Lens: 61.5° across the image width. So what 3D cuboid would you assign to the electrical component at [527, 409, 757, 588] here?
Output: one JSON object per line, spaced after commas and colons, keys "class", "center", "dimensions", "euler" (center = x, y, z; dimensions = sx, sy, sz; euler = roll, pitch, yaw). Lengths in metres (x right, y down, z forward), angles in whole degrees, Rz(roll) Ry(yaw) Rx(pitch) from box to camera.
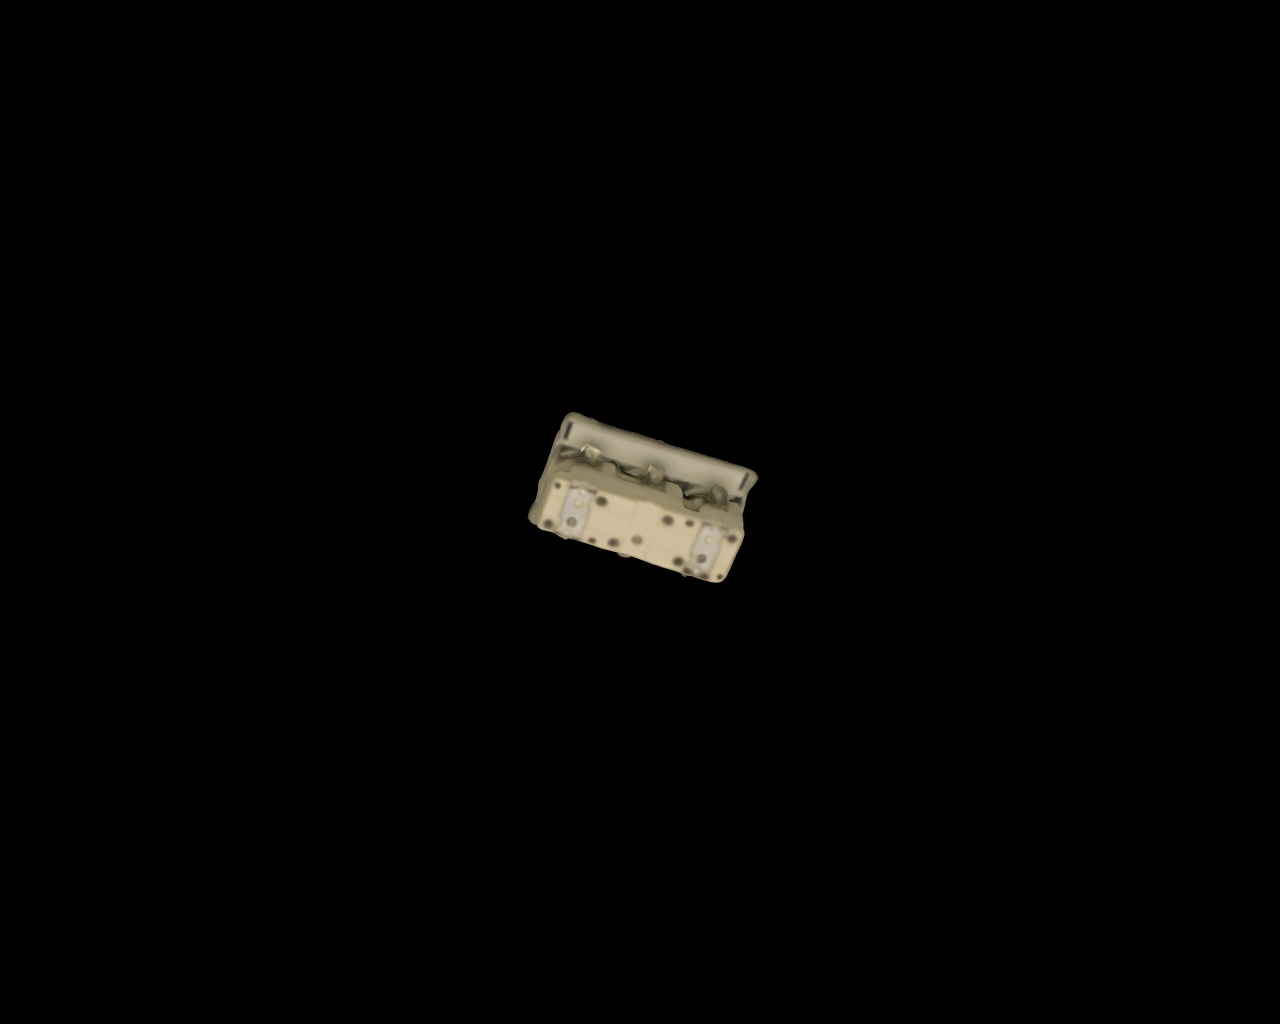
{"class": "electrical component", "center": [0.001, -0.003, 0.650], "dimensions": [0.121, 0.078, 0.063], "euler": [18, 29, -10]}
